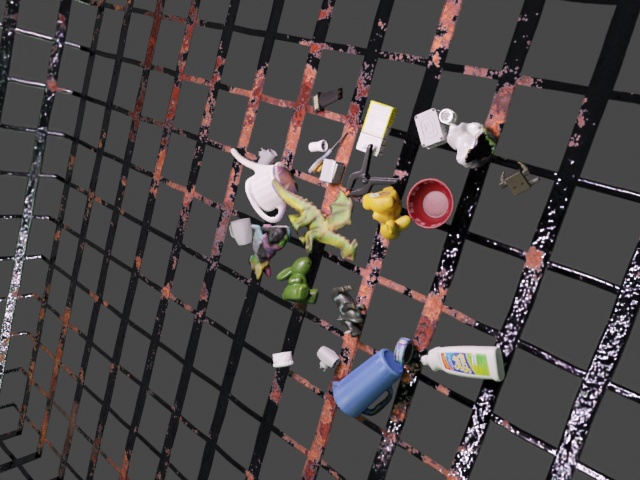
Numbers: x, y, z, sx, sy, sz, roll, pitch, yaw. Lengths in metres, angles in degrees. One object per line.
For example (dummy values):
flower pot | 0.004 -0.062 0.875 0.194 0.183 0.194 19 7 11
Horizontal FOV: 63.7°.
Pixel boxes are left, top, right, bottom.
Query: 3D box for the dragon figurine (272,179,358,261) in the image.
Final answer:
dragon figurine | 0.006 -0.095 1.879 0.243 0.121 0.413 -27 81 1

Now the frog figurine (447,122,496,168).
frog figurine | 0.461 -0.297 1.595 0.162 0.123 0.135 -130 46 -64

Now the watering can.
watering can | -0.217 -0.238 2.022 0.222 0.105 0.347 -25 91 33
